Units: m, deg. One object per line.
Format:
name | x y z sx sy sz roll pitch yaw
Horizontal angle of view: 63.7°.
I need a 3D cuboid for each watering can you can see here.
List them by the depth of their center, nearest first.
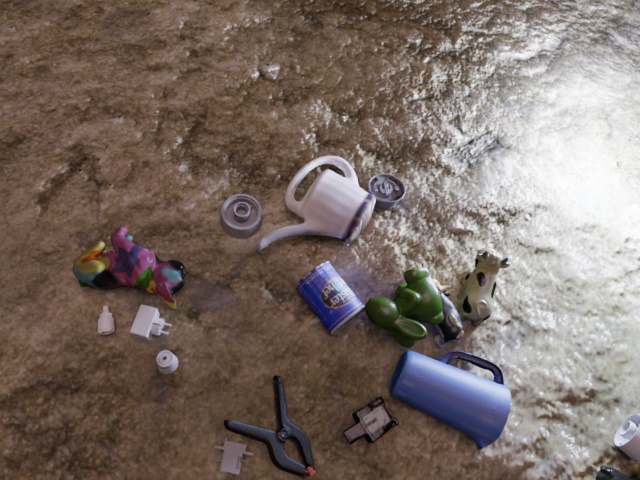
watering can | 0.004 -0.065 1.300 0.225 0.354 0.102 30 -27 5
